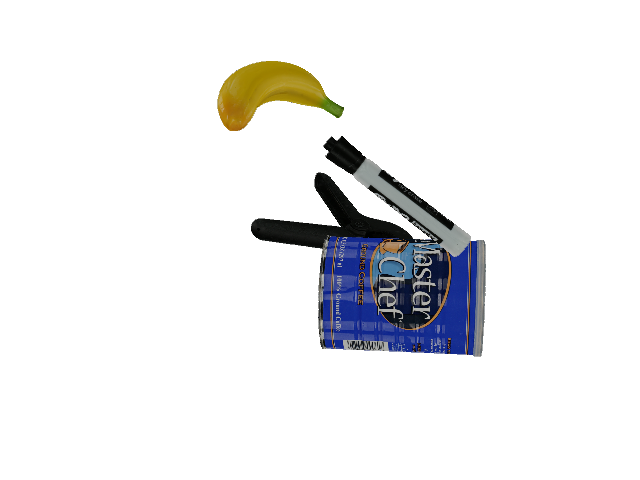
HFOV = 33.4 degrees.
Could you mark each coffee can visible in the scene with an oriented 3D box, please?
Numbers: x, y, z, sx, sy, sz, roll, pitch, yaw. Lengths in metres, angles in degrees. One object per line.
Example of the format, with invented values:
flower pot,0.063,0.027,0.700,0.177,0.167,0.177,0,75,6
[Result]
coffee can,0.073,0.049,0.945,0.140,0.103,0.102,2,0,7

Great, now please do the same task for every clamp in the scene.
clamp,0.032,-0.003,1.260,0.210,0.036,0.164,31,39,23

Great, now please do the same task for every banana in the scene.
banana,-0.045,-0.135,0.969,0.070,0.037,0.197,36,26,19

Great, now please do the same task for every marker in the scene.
marker,0.052,-0.032,0.743,0.121,0.020,0.020,38,-4,-5
